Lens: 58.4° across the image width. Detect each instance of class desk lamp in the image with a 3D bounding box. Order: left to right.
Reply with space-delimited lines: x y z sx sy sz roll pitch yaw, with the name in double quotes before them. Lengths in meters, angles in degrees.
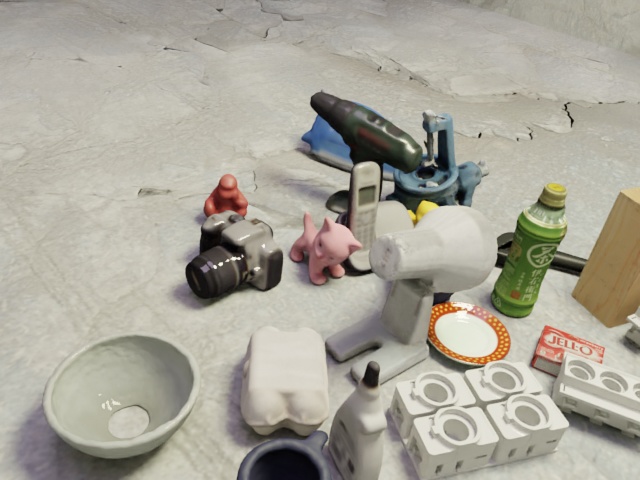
"desk lamp" 0.124 0.066 0.771 0.204 0.213 0.117 -21 44 -34

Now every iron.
"iron" 0.094 -0.229 1.238 0.257 0.141 0.119 23 38 20

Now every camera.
"camera" -0.146 0.021 0.881 0.142 0.101 0.137 32 42 30

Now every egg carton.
"egg carton" -0.044 0.172 0.716 0.107 0.069 0.150 3 36 -7

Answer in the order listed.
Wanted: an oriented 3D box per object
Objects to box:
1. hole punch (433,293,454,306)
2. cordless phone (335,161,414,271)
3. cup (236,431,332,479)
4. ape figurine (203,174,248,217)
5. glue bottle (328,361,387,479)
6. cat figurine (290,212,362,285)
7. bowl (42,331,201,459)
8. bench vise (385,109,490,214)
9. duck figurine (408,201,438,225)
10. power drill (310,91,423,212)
"hole punch" 0.173 0.044 0.915 0.101 0.091 0.108 10 35 3
"cordless phone" 0.098 -0.048 0.948 0.148 0.185 0.093 -17 42 -30
"cup" -0.031 0.256 0.580 0.091 0.095 0.118 24 39 22
"ape figurine" -0.166 -0.074 1.017 0.078 0.092 0.076 6 35 -2
"glue bottle" 0.045 0.193 0.613 0.037 0.173 0.078 -10 39 -22
"cat figurine" 0.008 0.003 0.919 0.067 0.118 0.127 -17 42 -30
"bowl" -0.221 0.187 0.658 0.167 0.075 0.167 5 35 -3
"bench vise" 0.227 -0.151 1.086 0.208 0.220 0.121 -22 45 -35
"duck figurine" 0.186 -0.031 1.026 0.078 0.086 0.104 -16 42 -29
"power drill" 0.071 -0.148 1.062 0.229 0.208 0.076 23 38 21
